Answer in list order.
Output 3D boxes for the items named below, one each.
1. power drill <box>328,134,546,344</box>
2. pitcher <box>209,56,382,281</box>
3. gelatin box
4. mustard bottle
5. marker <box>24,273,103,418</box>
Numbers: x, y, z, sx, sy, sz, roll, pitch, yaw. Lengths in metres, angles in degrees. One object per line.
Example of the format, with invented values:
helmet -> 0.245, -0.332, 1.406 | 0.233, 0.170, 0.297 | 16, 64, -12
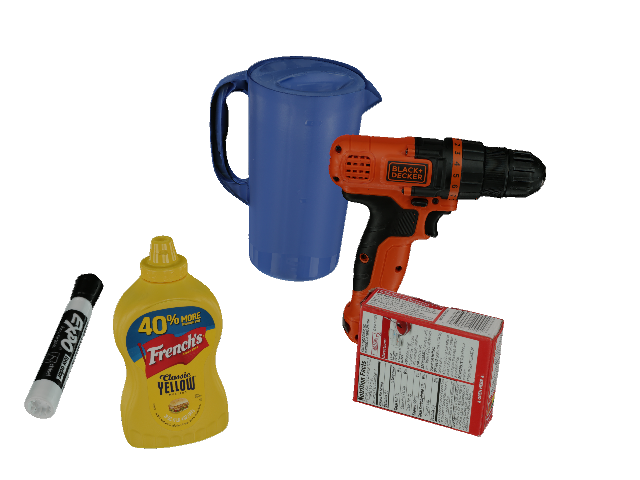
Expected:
power drill -> 0.094, 0.001, 0.929 | 0.184, 0.188, 0.057 | 5, 17, 3
pitcher -> -0.034, -0.081, 1.218 | 0.144, 0.243, 0.149 | -20, 37, -40
gelatin box -> 0.067, 0.076, 0.672 | 0.089, 0.073, 0.030 | 13, 29, 21
mustard bottle -> -0.135, 0.088, 0.951 | 0.096, 0.192, 0.058 | -7, 21, -15
marker -> -0.161, 0.063, 0.678 | 0.020, 0.020, 0.121 | 0, 38, 7
